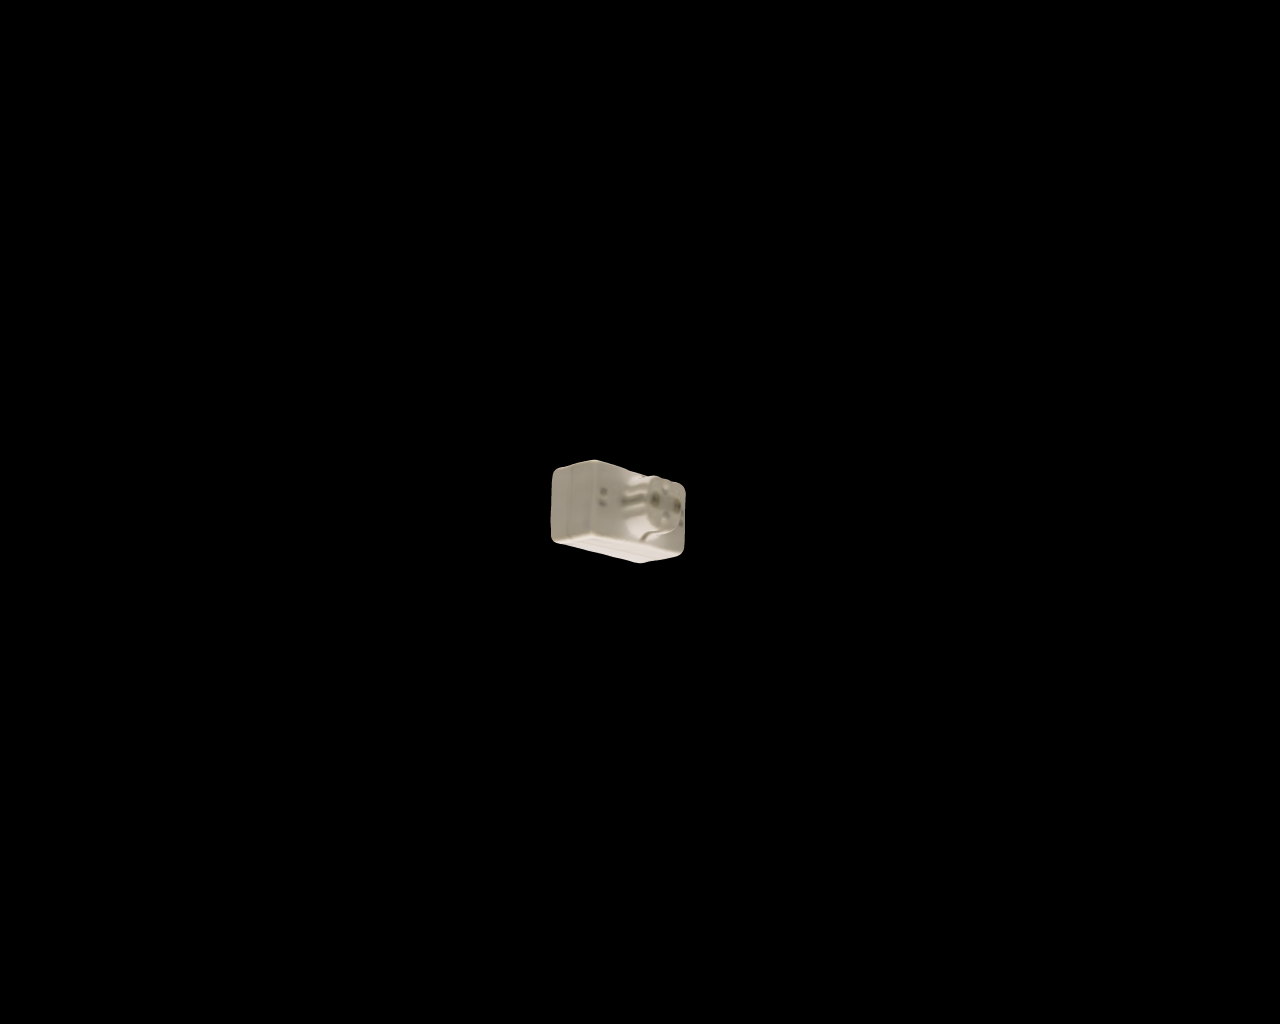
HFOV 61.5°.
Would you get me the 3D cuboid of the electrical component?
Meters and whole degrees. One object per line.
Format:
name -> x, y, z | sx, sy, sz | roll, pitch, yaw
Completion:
electrical component -> 0.001, -0.003, 0.650 | 0.075, 0.047, 0.083 | -14, -20, 42
